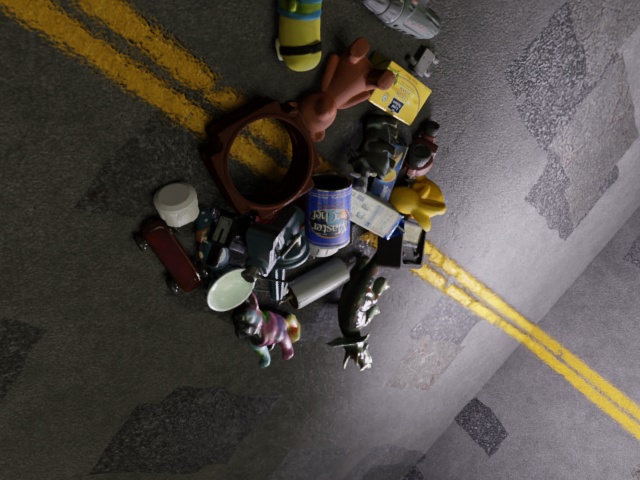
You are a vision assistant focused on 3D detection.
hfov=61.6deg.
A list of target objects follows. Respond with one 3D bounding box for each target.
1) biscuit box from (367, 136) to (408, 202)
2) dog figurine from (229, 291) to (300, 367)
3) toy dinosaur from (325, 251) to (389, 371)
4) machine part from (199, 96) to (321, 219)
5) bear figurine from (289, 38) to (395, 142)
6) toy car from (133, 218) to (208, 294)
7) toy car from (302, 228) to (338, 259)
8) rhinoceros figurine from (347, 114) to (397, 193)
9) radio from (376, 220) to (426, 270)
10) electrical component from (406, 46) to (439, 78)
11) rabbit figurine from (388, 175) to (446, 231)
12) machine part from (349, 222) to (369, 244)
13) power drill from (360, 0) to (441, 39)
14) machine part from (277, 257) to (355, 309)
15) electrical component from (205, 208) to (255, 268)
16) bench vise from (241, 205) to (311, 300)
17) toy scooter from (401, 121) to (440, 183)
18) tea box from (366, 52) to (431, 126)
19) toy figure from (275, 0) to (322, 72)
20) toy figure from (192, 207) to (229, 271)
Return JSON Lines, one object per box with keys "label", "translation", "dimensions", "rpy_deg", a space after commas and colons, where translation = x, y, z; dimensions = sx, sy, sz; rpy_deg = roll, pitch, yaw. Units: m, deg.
{"label": "biscuit box", "translation": [0.153, -0.157, 1.338], "dimensions": [0.059, 0.063, 0.202], "rpy_deg": [9, 120, -14]}
{"label": "dog figurine", "translation": [-0.148, 0.201, 1.356], "dimensions": [0.109, 0.192, 0.219], "rpy_deg": [-18, 119, 23]}
{"label": "toy dinosaur", "translation": [0.105, 0.179, 1.506], "dimensions": [0.192, 0.131, 0.404], "rpy_deg": [-49, 149, -56]}
{"label": "machine part", "translation": [-0.113, -0.159, 1.049], "dimensions": [0.201, 0.087, 0.201], "rpy_deg": [-34, 123, -15]}
{"label": "bear figurine", "translation": [0.032, -0.294, 1.080], "dimensions": [0.196, 0.132, 0.120], "rpy_deg": [-46, 112, -6]}
{"label": "toy car", "translation": [-0.304, 0.032, 1.109], "dimensions": [0.089, 0.053, 0.201], "rpy_deg": [-32, 135, -10]}
{"label": "toy car", "translation": [-0.003, -0.004, 1.312], "dimensions": [0.161, 0.103, 0.109], "rpy_deg": [-2, 124, -39]}
{"label": "rhinoceros figurine", "translation": [0.118, -0.198, 1.215], "dimensions": [0.073, 0.112, 0.190], "rpy_deg": [68, 34, -73]}
{"label": "radio", "translation": [0.227, 0.015, 1.478], "dimensions": [0.229, 0.073, 0.131], "rpy_deg": [7, 88, -62]}
{"label": "electrical component", "translation": [0.236, -0.413, 1.237], "dimensions": [0.094, 0.021, 0.063], "rpy_deg": [16, 111, -47]}
{"label": "rabbit figurine", "translation": [0.246, -0.096, 1.408], "dimensions": [0.173, 0.162, 0.122], "rpy_deg": [2, 132, -49]}
{"label": "machine part", "translation": [0.103, -0.037, 1.430], "dimensions": [0.139, 0.039, 0.084], "rpy_deg": [-24, 131, -23]}
{"label": "power drill", "translation": [0.199, -0.516, 1.070], "dimensions": [0.232, 0.086, 0.207], "rpy_deg": [14, 109, -49]}
{"label": "machine part", "translation": [-0.008, 0.113, 1.428], "dimensions": [0.243, 0.079, 0.079], "rpy_deg": [-28, 138, -22]}
{"label": "electrical component", "translation": [-0.188, 0.000, 1.089], "dimensions": [0.047, 0.075, 0.119], "rpy_deg": [22, 82, -53]}
{"label": "bench vise", "translation": [-0.092, 0.048, 1.132], "dimensions": [0.224, 0.129, 0.240], "rpy_deg": [-74, 170, -46]}
{"label": "toy scooter", "translation": [0.251, -0.206, 1.367], "dimensions": [0.184, 0.075, 0.135], "rpy_deg": [-58, 169, -39]}
{"label": "tea box", "translation": [0.162, -0.335, 1.202], "dimensions": [0.169, 0.068, 0.098], "rpy_deg": [12, 114, -48]}
{"label": "toy figure", "translation": [-0.035, -0.392, 0.957], "dimensions": [0.082, 0.089, 0.180], "rpy_deg": [-14, 134, -27]}
{"label": "toy figure", "translation": [-0.231, -0.003, 1.143], "dimensions": [0.064, 0.058, 0.154], "rpy_deg": [-48, 145, -35]}
